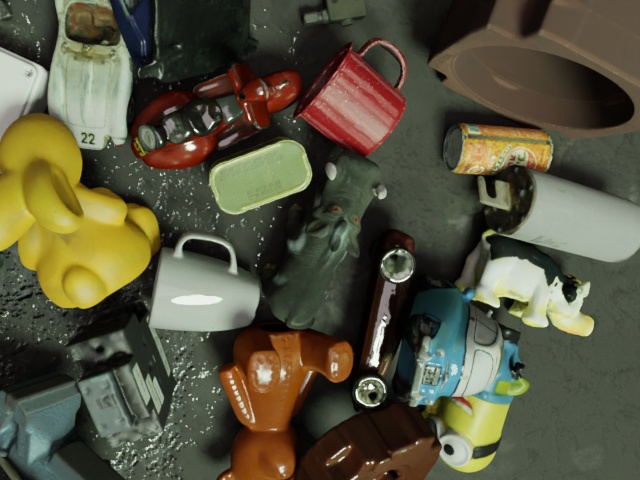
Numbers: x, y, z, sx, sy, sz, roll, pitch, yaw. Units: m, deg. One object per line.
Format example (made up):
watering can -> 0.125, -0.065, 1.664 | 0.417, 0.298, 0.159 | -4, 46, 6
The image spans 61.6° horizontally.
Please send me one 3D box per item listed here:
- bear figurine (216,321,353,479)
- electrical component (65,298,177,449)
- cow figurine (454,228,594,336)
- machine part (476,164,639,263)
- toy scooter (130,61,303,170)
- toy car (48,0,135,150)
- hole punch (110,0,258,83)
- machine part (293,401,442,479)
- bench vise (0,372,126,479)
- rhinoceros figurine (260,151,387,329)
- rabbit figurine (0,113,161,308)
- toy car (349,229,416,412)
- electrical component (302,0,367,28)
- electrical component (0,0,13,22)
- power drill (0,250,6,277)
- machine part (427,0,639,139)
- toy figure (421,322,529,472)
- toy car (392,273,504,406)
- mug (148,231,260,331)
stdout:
bear figurine -> -0.047, 0.190, 0.569 | 0.120, 0.132, 0.195 | 3, 93, -27
electrical component -> -0.194, 0.131, 0.533 | 0.058, 0.134, 0.114 | -19, 101, -3
cow figurine -> 0.250, 0.049, 0.625 | 0.167, 0.068, 0.098 | 21, 89, -12
machine part -> 0.270, -0.026, 0.591 | 0.243, 0.079, 0.079 | 12, 97, -24
toy scooter -> -0.099, -0.119, 0.507 | 0.184, 0.135, 0.075 | -24, 103, -3
toy car -> -0.216, -0.189, 0.517 | 0.073, 0.056, 0.201 | 6, 98, -10
hole punch -> -0.131, -0.217, 0.498 | 0.092, 0.142, 0.115 | 33, 135, 25
machine part -> 0.050, 0.253, 0.583 | 0.179, 0.056, 0.179 | -21, 137, -21
bench vise -> -0.288, 0.265, 0.535 | 0.224, 0.129, 0.240 | 24, 104, 12
rhinoceros figurine -> -0.001, -0.002, 0.554 | 0.073, 0.112, 0.190 | 25, 102, -10
rabbit figurine -> -0.241, -0.028, 0.488 | 0.122, 0.162, 0.173 | -15, 104, 4
toy car -> 0.067, 0.088, 0.588 | 0.053, 0.089, 0.202 | 10, 96, -6
electrical component -> 0.024, -0.256, 0.561 | 0.094, 0.021, 0.063 | -13, 101, -8
electrical component -> -0.298, -0.269, 0.500 | 0.078, 0.045, 0.102 | -28, 101, 25
power drill -> -0.429, -0.001, 0.503 | 0.207, 0.086, 0.231 | -19, 103, -9
machine part -> 0.223, -0.178, 0.512 | 0.201, 0.201, 0.087 | 23, 92, -11
toy figure -> 0.187, 0.183, 0.628 | 0.089, 0.082, 0.180 | 20, 93, -14
toy car -> 0.137, 0.107, 0.556 | 0.103, 0.161, 0.109 | 12, 107, 12
mug -> -0.116, 0.045, 0.560 | 0.107, 0.081, 0.109 | 12, 105, -20
